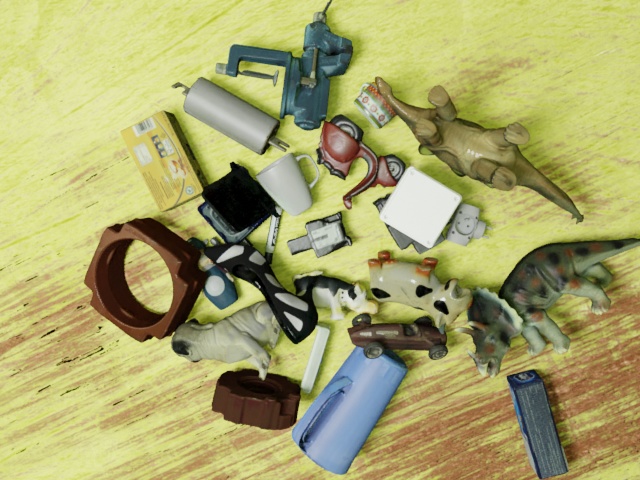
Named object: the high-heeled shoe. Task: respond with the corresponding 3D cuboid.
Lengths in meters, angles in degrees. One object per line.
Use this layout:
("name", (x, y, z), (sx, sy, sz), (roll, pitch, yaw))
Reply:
("high-heeled shoe", (-0.118, 0.099, 0.985), (0.249, 0.086, 0.145), (15, 54, 6))

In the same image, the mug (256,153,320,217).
("mug", (-0.050, -0.107, 1.023), (0.109, 0.081, 0.107), (-31, 106, -2))

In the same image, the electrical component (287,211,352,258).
("electrical component", (-0.002, -0.003, 1.043), (0.119, 0.048, 0.074), (-23, 95, 5))

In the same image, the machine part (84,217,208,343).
("machine part", (-0.330, 0.074, 1.021), (0.202, 0.087, 0.201), (34, 109, 12))

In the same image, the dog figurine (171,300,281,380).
("dog figurine", (-0.171, 0.164, 1.030), (0.191, 0.172, 0.121), (19, 139, 1))

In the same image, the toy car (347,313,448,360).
("toy car", (0.150, 0.178, 1.010), (0.202, 0.089, 0.053), (8, 127, -21))

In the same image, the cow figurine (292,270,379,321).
("cow figurine", (0.030, 0.106, 1.049), (0.167, 0.068, 0.098), (-2, 90, 1))

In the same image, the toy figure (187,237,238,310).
("toy figure", (-0.217, 0.062, 1.056), (0.064, 0.058, 0.154), (-34, 94, -29))

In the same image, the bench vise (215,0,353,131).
("bench vise", (-0.065, -0.317, 0.974), (0.241, 0.129, 0.223), (7, 96, -5))

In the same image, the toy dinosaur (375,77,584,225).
("toy dinosaur", (0.290, -0.148, 0.941), (0.471, 0.198, 0.105), (33, 96, -2))

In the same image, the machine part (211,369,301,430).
("machine part", (-0.119, 0.298, 1.025), (0.179, 0.179, 0.056), (10, 94, 1))

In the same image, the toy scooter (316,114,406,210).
("toy scooter", (0.059, -0.138, 1.014), (0.184, 0.075, 0.135), (37, 97, -7))

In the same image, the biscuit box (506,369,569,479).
("biscuit box", (0.431, 0.363, 1.067), (0.063, 0.059, 0.202), (-16, 96, 5))

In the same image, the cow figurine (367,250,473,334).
("cow figurine", (0.188, 0.097, 1.010), (0.195, 0.085, 0.127), (9, 115, 24))

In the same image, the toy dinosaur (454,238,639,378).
("toy dinosaur", (0.422, 0.088, 1.012), (0.192, 0.131, 0.405), (41, 90, -4))

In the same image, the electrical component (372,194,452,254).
("electrical component", (0.181, -0.044, 1.029), (0.115, 0.058, 0.134), (-32, 94, 7))

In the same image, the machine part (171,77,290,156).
("machine part", (-0.165, -0.231, 1.008), (0.243, 0.079, 0.079), (29, 97, -1))

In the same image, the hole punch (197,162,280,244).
("hole punch", (-0.161, -0.061, 1.026), (0.142, 0.092, 0.116), (47, 56, 7))

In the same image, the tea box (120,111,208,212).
("tea box", (-0.292, -0.148, 1.025), (0.098, 0.068, 0.169), (-23, 96, 5))

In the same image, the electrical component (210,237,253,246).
("electrical component", (-0.169, 0.018, 1.064), (0.063, 0.021, 0.094), (-44, 94, 6))
